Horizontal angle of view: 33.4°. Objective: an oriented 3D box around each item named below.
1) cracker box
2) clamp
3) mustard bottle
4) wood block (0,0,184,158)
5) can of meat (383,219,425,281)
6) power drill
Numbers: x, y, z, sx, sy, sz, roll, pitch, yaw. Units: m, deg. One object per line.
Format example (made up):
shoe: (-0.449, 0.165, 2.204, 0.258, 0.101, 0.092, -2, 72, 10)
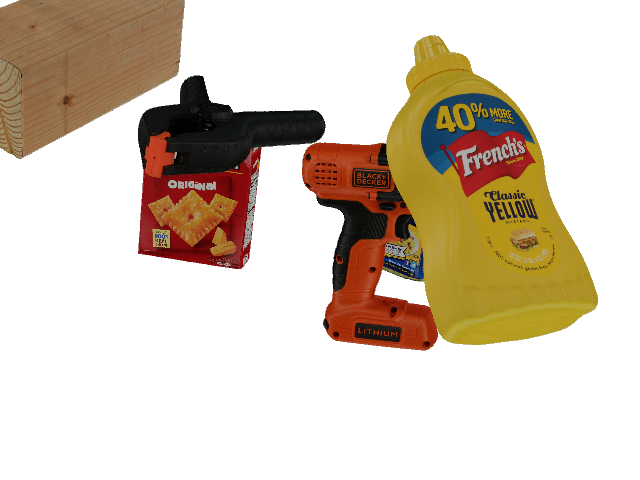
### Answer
cracker box: (-0.181, -0.074, 1.600, 0.164, 0.214, 0.072, 10, 20, 6)
clamp: (-0.085, -0.085, 0.771, 0.120, 0.039, 0.171, 17, 21, 26)
mustard bottle: (0.090, -0.037, 0.629, 0.096, 0.191, 0.058, -5, -24, -25)
wood block: (-0.223, -0.167, 0.959, 0.090, 0.091, 0.205, 29, 41, 21)
can of meat: (0.092, -0.010, 1.186, 0.102, 0.084, 0.057, 23, 26, 33)
power drill: (0.074, 0.003, 0.968, 0.184, 0.188, 0.057, 5, 19, 12)
